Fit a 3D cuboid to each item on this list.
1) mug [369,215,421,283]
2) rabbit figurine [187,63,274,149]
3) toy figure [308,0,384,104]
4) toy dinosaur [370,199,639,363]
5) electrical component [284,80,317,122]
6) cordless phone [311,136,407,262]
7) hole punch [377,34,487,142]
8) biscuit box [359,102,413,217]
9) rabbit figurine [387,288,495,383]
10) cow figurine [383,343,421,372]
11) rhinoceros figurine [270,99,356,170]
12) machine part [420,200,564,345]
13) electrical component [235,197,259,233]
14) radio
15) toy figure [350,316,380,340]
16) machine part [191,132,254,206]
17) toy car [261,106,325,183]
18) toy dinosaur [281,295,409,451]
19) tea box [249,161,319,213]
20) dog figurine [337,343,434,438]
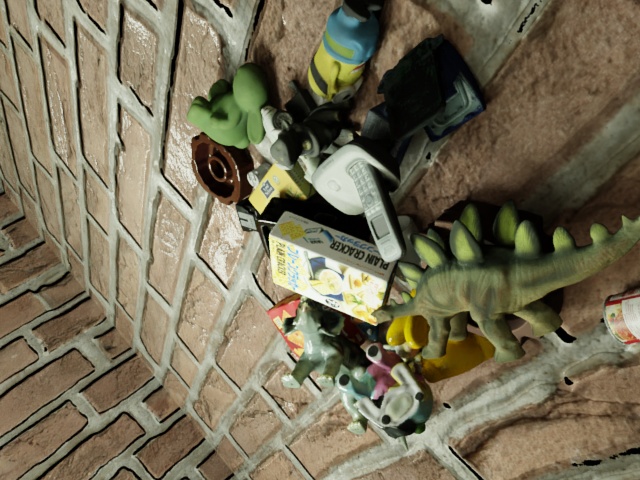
[{"bbox_3d":[0.154,0.020,0.929,0.110,0.081,0.107,-5,125,48],"label":"mug"},{"bbox_3d":[-0.151,-0.251,1.019,0.159,0.121,0.170,51,137,-3],"label":"rabbit figurine"},{"bbox_3d":[0.037,-0.285,0.803,0.089,0.082,0.180,61,156,23],"label":"toy figure"},{"bbox_3d":[0.222,0.054,0.706,0.471,0.105,0.198,-22,98,50],"label":"toy dinosaur"},{"bbox_3d":[-0.036,-0.240,0.974,0.063,0.021,0.094,-21,103,55],"label":"electrical component"},{"bbox_3d":[0.068,-0.047,0.798,0.146,0.089,0.184,-34,69,55],"label":"cordless phone"},{"bbox_3d":[0.155,-0.202,0.745,0.142,0.092,0.116,-31,64,57],"label":"hole punch"},{"bbox_3d":[0.094,-0.131,0.881,0.063,0.059,0.202,42,144,19],"label":"biscuit box"},{"bbox_3d":[0.197,0.151,0.943,0.122,0.162,0.173,-17,88,66],"label":"rabbit figurine"},{"bbox_3d":[0.164,0.237,1.105,0.098,0.068,0.167,34,141,33],"label":"cow figurine"},{"bbox_3d":[-0.012,-0.174,0.864,0.112,0.190,0.073,7,123,24],"label":"rhinoceros figurine"},{"bbox_3d":[0.259,0.048,0.818,0.202,0.087,0.200,18,131,42],"label":"machine part"},{"bbox_3d":[-0.165,-0.060,1.253,0.119,0.048,0.074,20,132,37],"label":"electrical component"},{"bbox_3d":[-0.002,-0.003,1.019,0.230,0.073,0.131,10,144,23],"label":"radio"},{"bbox_3d":[0.074,0.145,1.136,0.154,0.064,0.058,45,110,6],"label":"toy figure"},{"bbox_3d":[-0.222,-0.167,1.222,0.180,0.056,0.179,28,137,30],"label":"machine part"},{"bbox_3d":[-0.033,-0.160,0.967,0.201,0.056,0.073,45,176,-9],"label":"toy car"},{"bbox_3d":[0.053,0.263,1.120,0.131,0.192,0.404,-27,119,36],"label":"toy dinosaur"},{"bbox_3d":[-0.068,-0.097,1.091,0.098,0.068,0.169,51,146,3],"label":"tea box"},{"bbox_3d":[0.141,0.272,0.951,0.192,0.108,0.219,39,180,39],"label":"dog figurine"}]
